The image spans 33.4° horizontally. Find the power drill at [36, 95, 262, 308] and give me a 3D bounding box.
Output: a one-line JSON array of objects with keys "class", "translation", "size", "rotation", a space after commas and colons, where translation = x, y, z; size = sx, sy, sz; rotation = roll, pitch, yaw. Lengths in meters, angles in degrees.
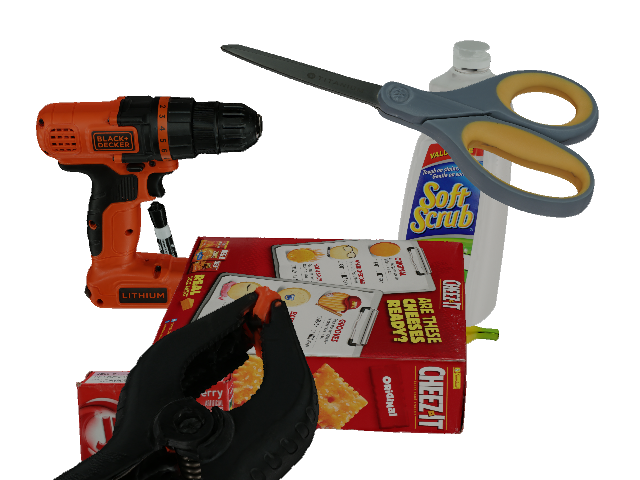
[{"class": "power drill", "translation": [-0.139, -0.033, 0.908], "size": [0.184, 0.188, 0.057], "rotation": [0, 28, 2]}]

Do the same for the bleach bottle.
[{"class": "bleach bottle", "translation": [0.116, -0.052, 0.938], "size": [0.103, 0.251, 0.068], "rotation": [17, 32, 28]}]

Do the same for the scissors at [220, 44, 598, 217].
[{"class": "scissors", "translation": [0.056, -0.079, 0.551], "size": [0.202, 0.096, 0.016], "rotation": [32, -32, 16]}]

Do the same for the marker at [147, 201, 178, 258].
[{"class": "marker", "translation": [-0.173, 0.010, 1.205], "size": [0.020, 0.121, 0.020], "rotation": [-9, 30, 5]}]

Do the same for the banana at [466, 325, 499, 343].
[{"class": "banana", "translation": [0.099, 0.072, 1.138], "size": [0.069, 0.037, 0.198], "rotation": [4, 18, -37]}]

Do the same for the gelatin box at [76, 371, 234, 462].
[{"class": "gelatin box", "translation": [-0.094, 0.114, 0.619], "size": [0.089, 0.073, 0.030], "rotation": [-1, 8, 3]}]

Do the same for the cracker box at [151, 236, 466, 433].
[{"class": "cracker box", "translation": [-0.002, 0.066, 0.785], "size": [0.214, 0.072, 0.164], "rotation": [1, 29, 6]}]

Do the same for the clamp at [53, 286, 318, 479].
[{"class": "clamp", "translation": [-0.041, 0.087, 0.398], "size": [0.120, 0.039, 0.171], "rotation": [24, 49, 17]}]
